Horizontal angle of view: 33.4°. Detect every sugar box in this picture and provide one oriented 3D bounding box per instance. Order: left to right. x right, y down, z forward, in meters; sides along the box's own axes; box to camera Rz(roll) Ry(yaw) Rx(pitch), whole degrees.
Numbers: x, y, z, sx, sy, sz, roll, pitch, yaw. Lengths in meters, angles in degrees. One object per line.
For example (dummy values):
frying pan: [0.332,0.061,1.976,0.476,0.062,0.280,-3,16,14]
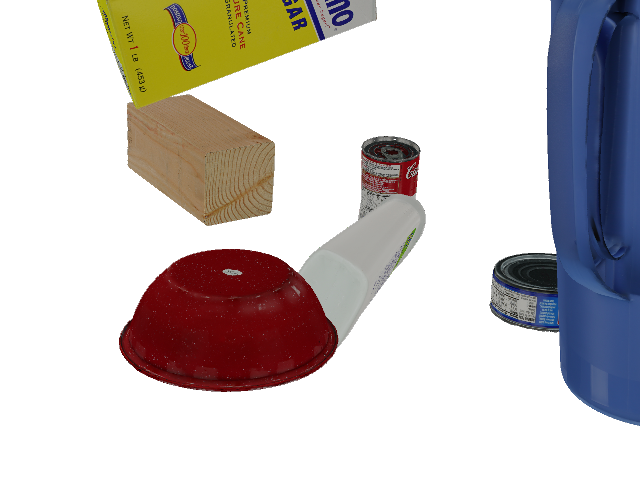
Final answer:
sugar box: [-0.050,-0.156,0.678,0.176,0.048,0.093,-21,-36,-10]

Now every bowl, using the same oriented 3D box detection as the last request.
bowl: [-0.066,0.048,0.779,0.162,0.055,0.162,2,21,-1]

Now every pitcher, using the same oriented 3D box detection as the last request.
pitcher: [0.170,-0.030,0.526,0.149,0.243,0.145,-4,21,-1]

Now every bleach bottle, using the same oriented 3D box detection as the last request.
bleach bottle: [0.049,0.017,1.065,0.068,0.103,0.250,34,27,9]

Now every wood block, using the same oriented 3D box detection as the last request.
wood block: [-0.147,-0.100,1.272,0.090,0.090,0.206,-12,28,-32]

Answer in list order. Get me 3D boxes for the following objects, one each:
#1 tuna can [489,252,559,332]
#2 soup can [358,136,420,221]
tuna can: [0.176,0.039,0.831,0.086,0.034,0.086,0,19,0]
soup can: [0.079,-0.062,1.254,0.068,0.102,0.068,2,28,-1]
